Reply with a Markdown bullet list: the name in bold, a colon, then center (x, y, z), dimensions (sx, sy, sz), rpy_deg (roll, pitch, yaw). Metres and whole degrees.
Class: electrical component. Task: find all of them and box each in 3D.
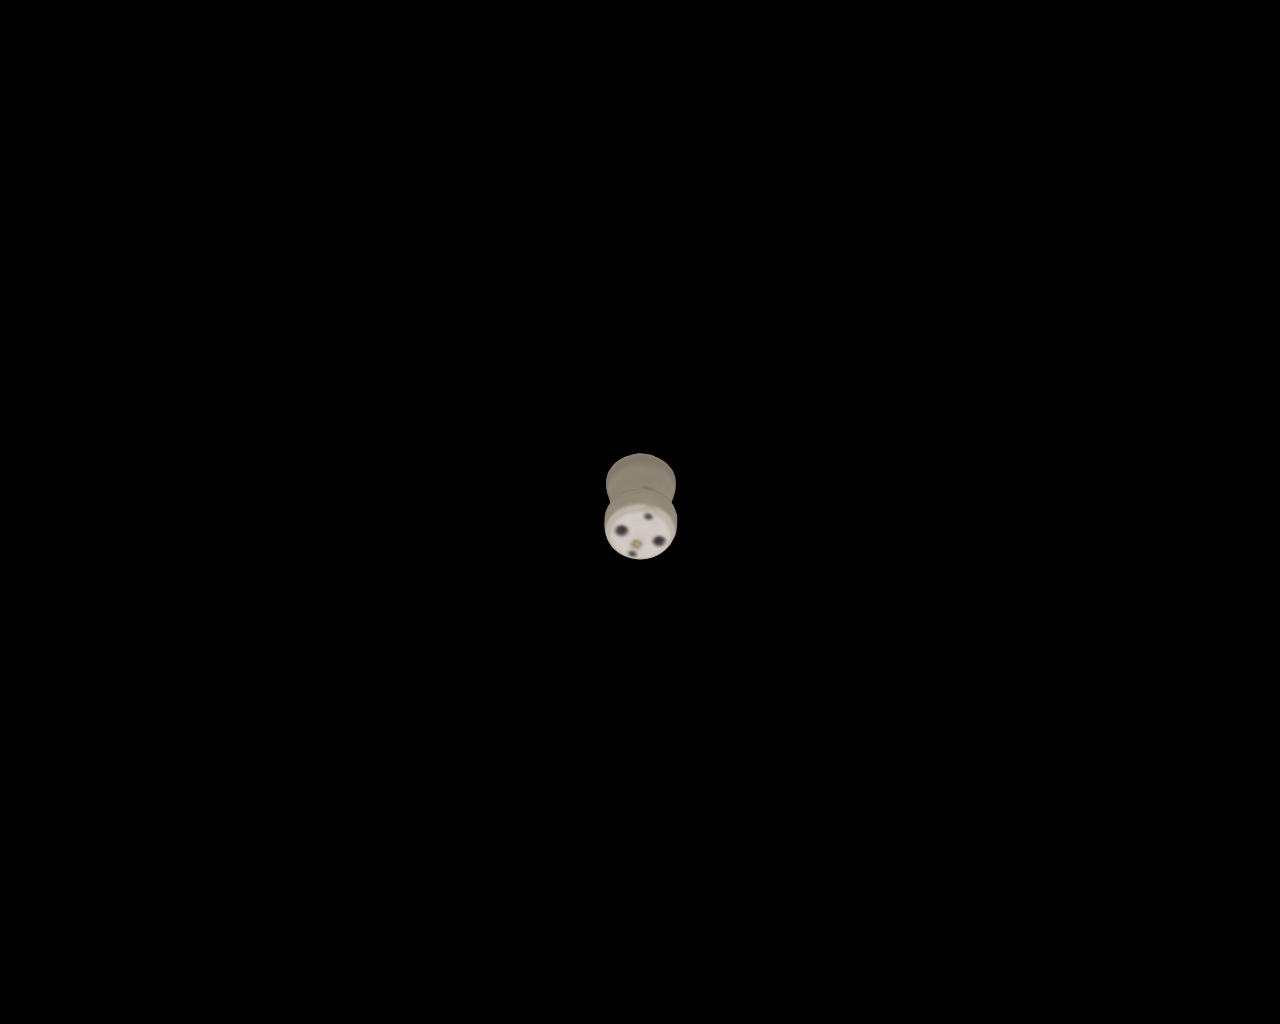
- **electrical component**: center (0.001, -0.003, 0.650), dimensions (0.045, 0.044, 0.055), rpy_deg (0, 37, 0)
